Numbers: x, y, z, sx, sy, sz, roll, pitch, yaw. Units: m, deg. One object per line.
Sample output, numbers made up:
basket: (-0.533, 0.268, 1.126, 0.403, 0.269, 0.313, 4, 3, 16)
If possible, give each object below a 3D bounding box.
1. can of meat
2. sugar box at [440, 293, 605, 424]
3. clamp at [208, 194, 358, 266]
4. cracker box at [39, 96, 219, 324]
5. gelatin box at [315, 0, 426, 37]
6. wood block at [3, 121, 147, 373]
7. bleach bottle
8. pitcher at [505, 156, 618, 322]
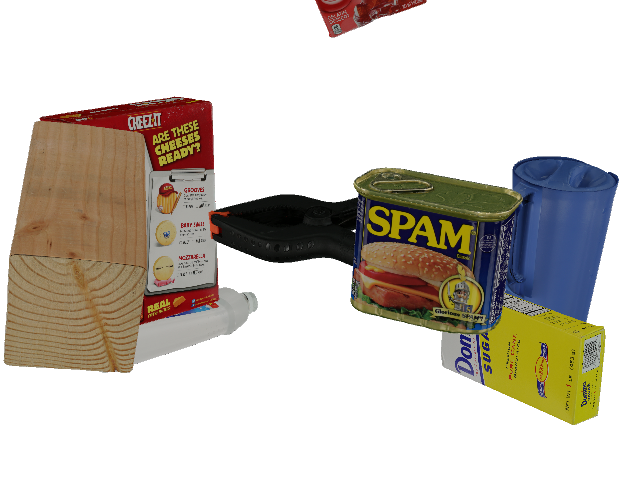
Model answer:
can of meat: (0.070, 0.007, 0.674, 0.102, 0.084, 0.057, 13, 22, 23)
sugar box: (0.197, 0.108, 1.065, 0.048, 0.093, 0.177, -12, 20, -40)
clamp: (0.006, -0.015, 0.969, 0.210, 0.036, 0.164, 5, 30, 12)
cracker box: (-0.186, -0.026, 1.062, 0.163, 0.214, 0.072, -16, 22, -42)
gelatin box: (0.036, -0.220, 0.893, 0.089, 0.073, 0.030, -18, 28, 13)
wood block: (-0.179, -0.002, 0.798, 0.090, 0.091, 0.206, 6, 30, -13)
bleach bottle: (-0.195, 0.103, 1.398, 0.250, 0.068, 0.103, -13, 28, -39)
pitcher: (0.299, 0.021, 1.401, 0.149, 0.243, 0.145, 5, 23, 5)
